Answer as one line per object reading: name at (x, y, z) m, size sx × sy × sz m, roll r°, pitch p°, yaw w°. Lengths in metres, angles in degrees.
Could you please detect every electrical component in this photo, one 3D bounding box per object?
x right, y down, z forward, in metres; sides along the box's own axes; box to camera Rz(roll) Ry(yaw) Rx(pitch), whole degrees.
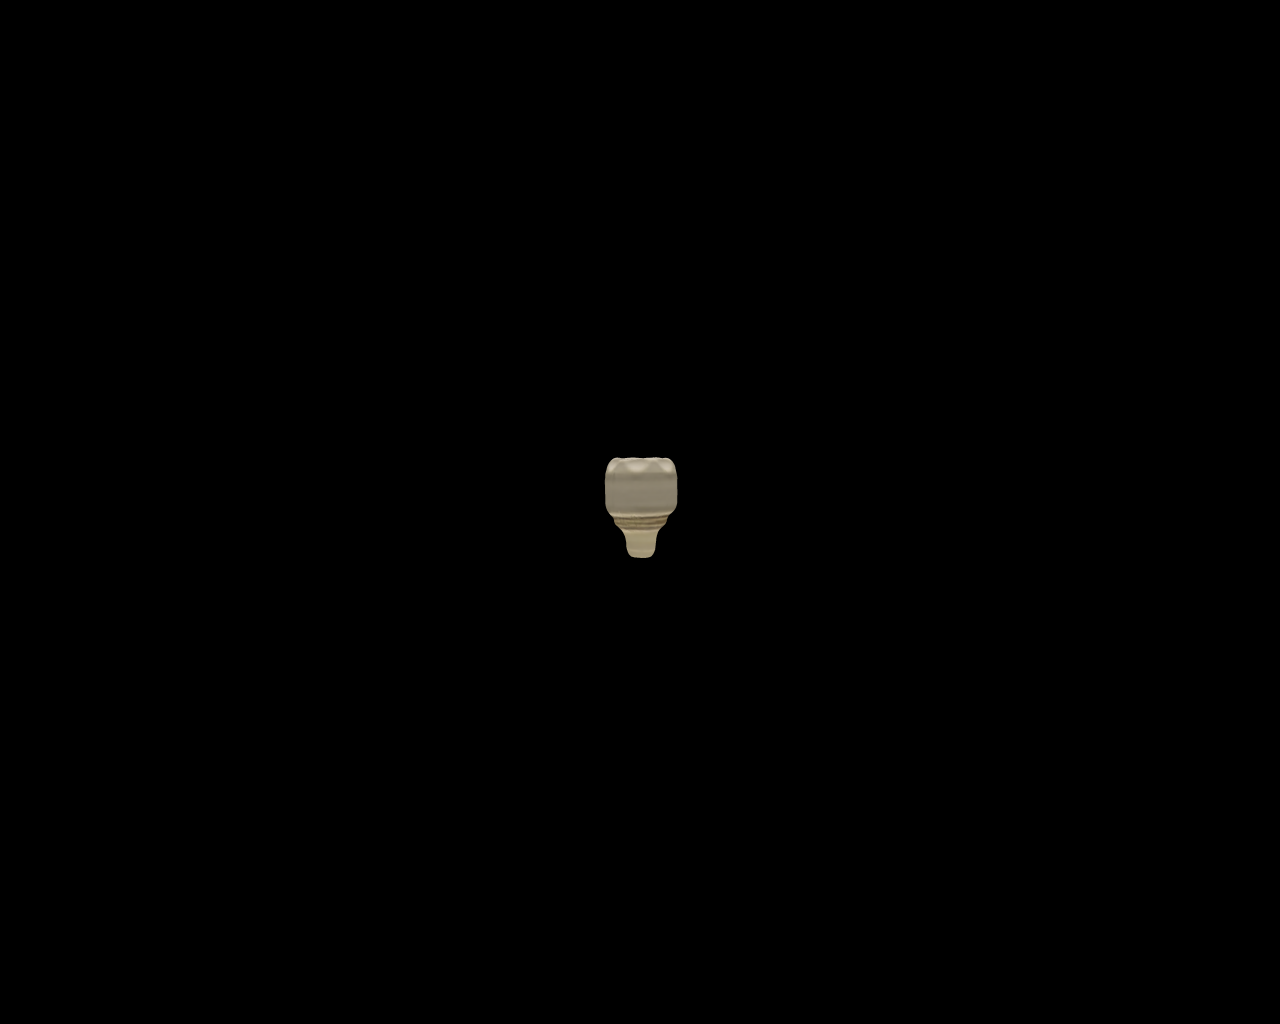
electrical component at (0.001, -0.003, 0.650) m, size 0.043 × 0.062 × 0.043 m, roll 0°, pitch 4°, yaw 0°
